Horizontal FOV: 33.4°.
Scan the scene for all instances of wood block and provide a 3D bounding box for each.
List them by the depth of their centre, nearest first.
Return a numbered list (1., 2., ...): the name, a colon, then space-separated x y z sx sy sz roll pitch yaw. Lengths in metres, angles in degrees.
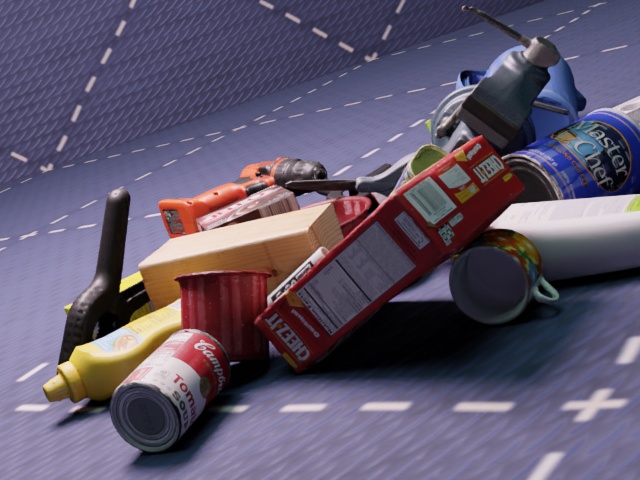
1. wood block: -0.080 0.034 1.167 0.206 0.091 0.090 -12 16 23

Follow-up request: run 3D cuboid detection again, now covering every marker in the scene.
1. marker: -0.033 0.050 1.095 0.121 0.020 0.020 -42 2 27

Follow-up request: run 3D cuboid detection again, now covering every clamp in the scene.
1. clamp: -0.228 0.060 1.146 0.036 0.164 0.209 7 48 22
2. clamp: 0.039 -0.066 1.498 0.120 0.039 0.171 -15 15 16

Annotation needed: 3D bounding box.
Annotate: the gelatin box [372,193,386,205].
1. gelatin box: 0.121 -0.083 1.431 0.089 0.030 0.073 -31 5 34

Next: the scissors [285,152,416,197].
1. scissors: 0.067 -0.081 1.314 0.201 0.096 0.016 11 39 -16

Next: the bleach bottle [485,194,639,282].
1. bleach bottle: 0.274 -0.007 0.953 0.251 0.068 0.102 -7 19 30

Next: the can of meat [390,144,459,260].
1. can of meat: 0.126 -0.040 1.109 0.057 0.102 0.084 -52 -8 -34

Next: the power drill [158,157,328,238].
1. power drill: -0.101 -0.056 1.382 0.187 0.057 0.185 -24 11 -29

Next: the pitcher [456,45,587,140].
1. pitcher: 0.278 -0.182 1.455 0.149 0.145 0.242 -28 14 17

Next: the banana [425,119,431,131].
1. banana: 0.192 -0.113 1.435 0.037 0.069 0.198 -37 24 -8

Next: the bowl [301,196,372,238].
1. bowl: -0.008 0.002 1.271 0.162 0.055 0.162 -17 14 4

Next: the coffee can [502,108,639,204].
1. coffee can: 0.260 -0.065 1.099 0.140 0.103 0.103 -26 17 -29

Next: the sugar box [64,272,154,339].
1. sugar box: -0.212 0.066 1.303 0.175 0.048 0.094 -30 19 -36

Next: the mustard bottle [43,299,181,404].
1. mustard bottle: -0.186 0.113 1.069 0.191 0.058 0.096 -25 16 -25

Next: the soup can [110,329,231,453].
1. soup can: -0.128 0.129 0.920 0.069 0.068 0.102 -11 16 24

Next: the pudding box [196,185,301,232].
1. pudding box: -0.086 -0.025 1.273 0.113 0.039 0.090 -22 15 -11

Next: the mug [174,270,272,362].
1. mug: -0.087 0.075 1.014 0.093 0.081 0.117 -4 -8 10

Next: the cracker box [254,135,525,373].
1. cracker box: 0.062 0.014 0.949 0.214 0.072 0.163 -43 -6 40
